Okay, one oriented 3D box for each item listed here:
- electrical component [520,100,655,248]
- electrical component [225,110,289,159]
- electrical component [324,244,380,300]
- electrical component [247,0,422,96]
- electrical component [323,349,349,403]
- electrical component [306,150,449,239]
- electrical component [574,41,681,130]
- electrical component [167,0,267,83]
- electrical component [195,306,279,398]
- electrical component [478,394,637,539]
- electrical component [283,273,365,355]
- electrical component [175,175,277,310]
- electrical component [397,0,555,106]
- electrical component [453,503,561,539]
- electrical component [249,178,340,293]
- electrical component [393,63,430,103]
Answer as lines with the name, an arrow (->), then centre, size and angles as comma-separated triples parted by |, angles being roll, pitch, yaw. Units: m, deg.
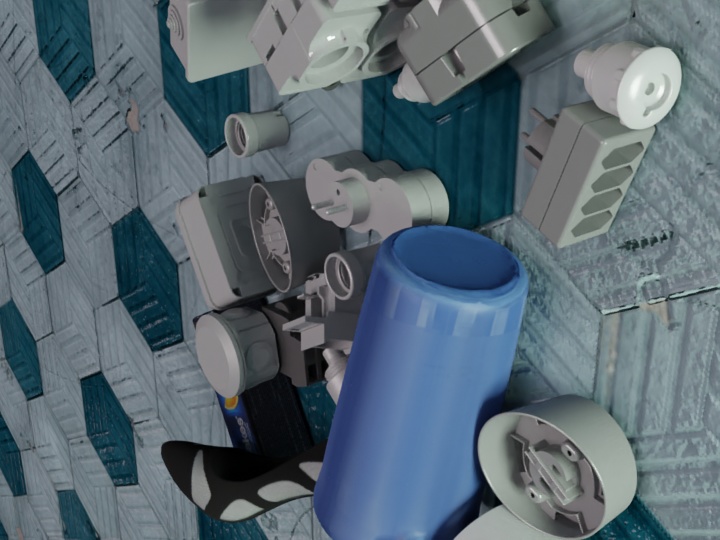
electrical component -> 0.128, -0.072, 0.671 | 0.075, 0.047, 0.083 | 48, 139, 32
electrical component -> -0.092, -0.124, 0.967 | 0.040, 0.046, 0.040 | 29, 127, 46
electrical component -> 0.000, 0.000, 0.890 | 0.040, 0.046, 0.040 | 29, 127, 46
electrical component -> 0.011, -0.196, 0.731 | 0.060, 0.105, 0.186 | 63, 146, 13
electrical component -> -0.011, 0.094, 0.952 | 0.062, 0.043, 0.043 | 57, 144, 24
electrical component -> -0.002, -0.055, 0.843 | 0.138, 0.074, 0.052 | 22, 122, 49
electrical component -> 0.151, -0.112, 0.625 | 0.062, 0.048, 0.048 | 39, 135, 49
electrical component -> -0.114, -0.215, 0.908 | 0.048, 0.100, 0.099 | 58, 156, 28
electrical component -> -0.116, 0.075, 1.002 | 0.080, 0.051, 0.080 | 29, 127, 46
electrical component -> 0.137, 0.135, 0.738 | 0.099, 0.064, 0.099 | 28, 126, 46
electrical component -> -0.021, 0.036, 0.917 | 0.042, 0.081, 0.063 | -22, 64, 56
electrical component -> -0.119, -0.026, 1.023 | 0.057, 0.078, 0.113 | -25, 84, 53
electrical component -> 0.071, -0.156, 0.699 | 0.059, 0.054, 0.095 | 59, 146, -3
electrical component -> 0.110, 0.216, 0.786 | 0.064, 0.099, 0.099 | 53, 142, 37
electrical component -> -0.064, -0.032, 0.950 | 0.099, 0.064, 0.099 | 28, 126, 47
electrical component -> 0.044, -0.137, 0.775 | 0.061, 0.035, 0.035 | -14, 93, 59
